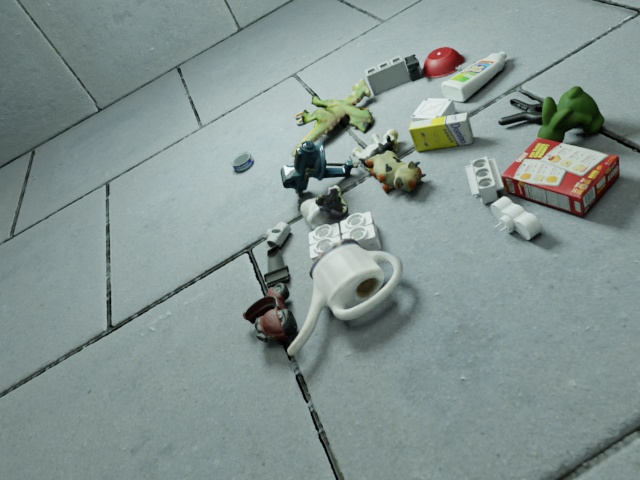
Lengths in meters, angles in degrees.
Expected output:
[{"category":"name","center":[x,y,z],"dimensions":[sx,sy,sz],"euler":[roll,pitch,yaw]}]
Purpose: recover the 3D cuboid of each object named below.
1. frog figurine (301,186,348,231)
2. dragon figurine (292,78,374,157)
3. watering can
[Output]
[{"category":"frog figurine","center":[0.005,-0.077,1.534],"dimensions":[0.156,0.122,0.140],"euler":[-42,17,50]},{"category":"dragon figurine","center":[0.073,-0.440,1.877],"dimensions":[0.243,0.119,0.419],"euler":[7,58,26]},{"category":"watering can","center":[0.037,0.123,1.273],"dimensions":[0.348,0.102,0.228],"euler":[-33,38,-5]}]
